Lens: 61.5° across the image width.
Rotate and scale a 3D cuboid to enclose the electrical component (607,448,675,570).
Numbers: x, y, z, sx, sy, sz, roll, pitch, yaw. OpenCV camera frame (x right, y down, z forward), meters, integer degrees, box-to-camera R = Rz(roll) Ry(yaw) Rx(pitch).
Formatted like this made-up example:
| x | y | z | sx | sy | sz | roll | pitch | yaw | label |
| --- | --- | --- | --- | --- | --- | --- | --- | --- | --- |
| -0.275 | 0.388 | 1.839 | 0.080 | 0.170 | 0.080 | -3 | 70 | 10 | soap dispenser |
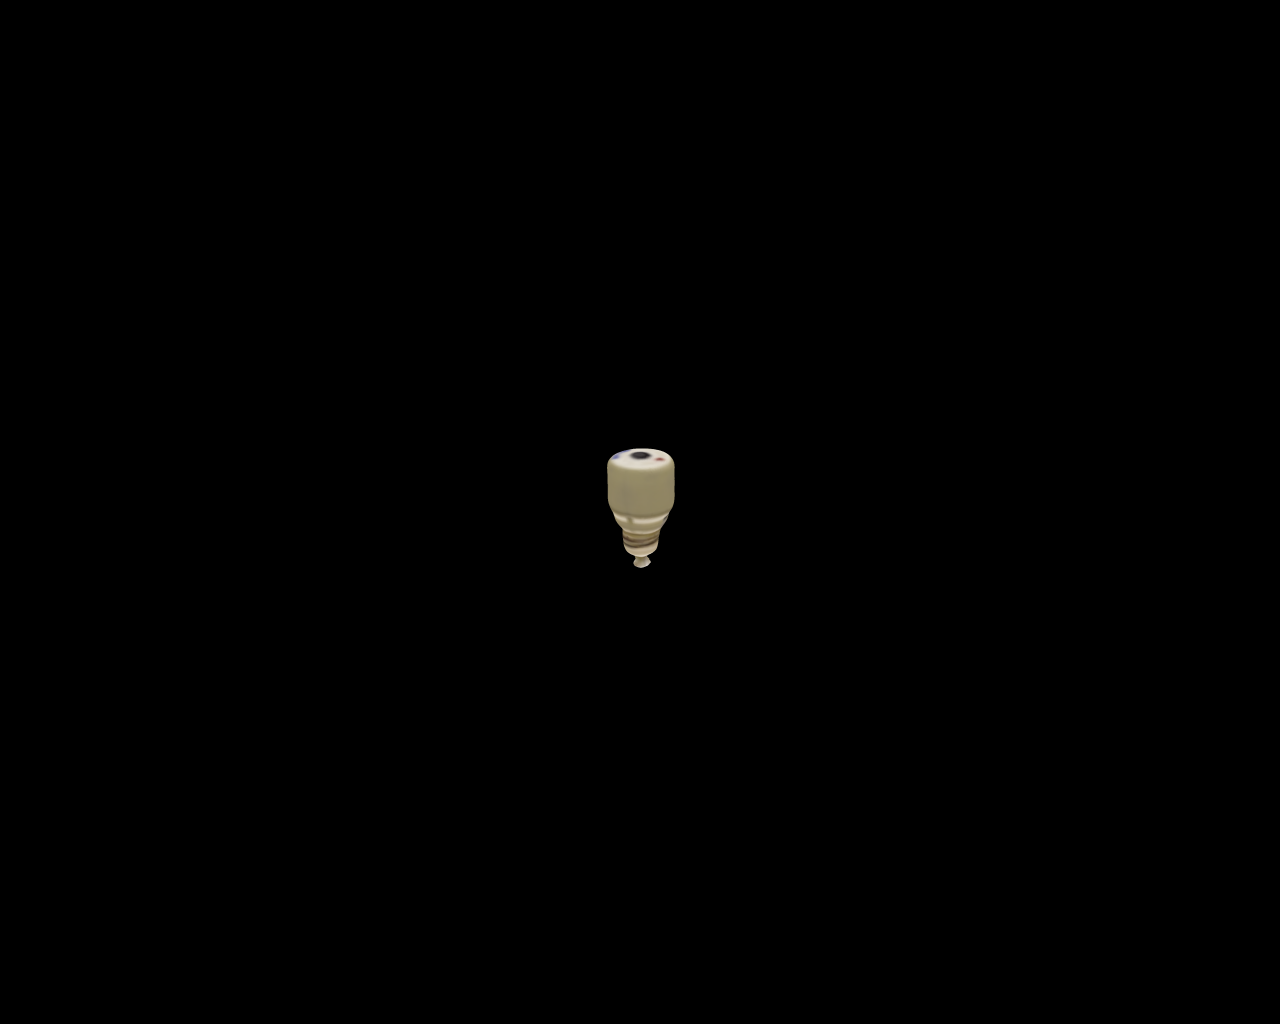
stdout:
| x | y | z | sx | sy | sz | roll | pitch | yaw | label |
| --- | --- | --- | --- | --- | --- | --- | --- | --- | --- |
| 0.001 | -0.003 | 0.650 | 0.040 | 0.078 | 0.040 | 0 | 24 | 0 | electrical component |
